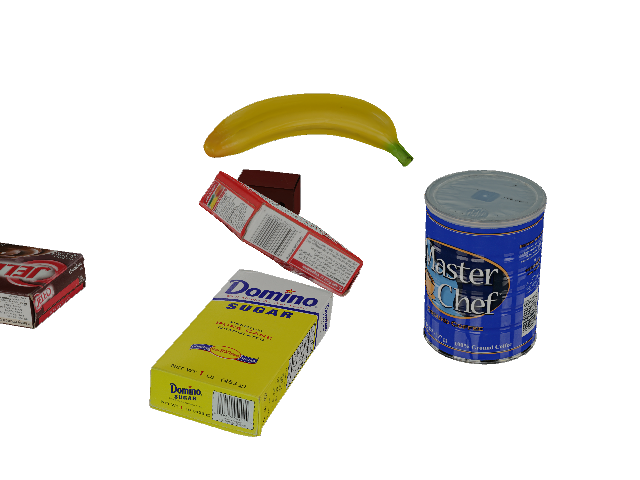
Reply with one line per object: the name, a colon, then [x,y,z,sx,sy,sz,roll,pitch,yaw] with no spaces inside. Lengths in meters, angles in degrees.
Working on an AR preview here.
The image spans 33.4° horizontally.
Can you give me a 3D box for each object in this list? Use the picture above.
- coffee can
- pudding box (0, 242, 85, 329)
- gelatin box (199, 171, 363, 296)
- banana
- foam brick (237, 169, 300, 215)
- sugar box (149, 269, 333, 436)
coffee can: [0.142,0.022,0.937,0.103,0.140,0.103,-2,28,1]
pudding box: [-0.279,0.037,0.945,0.114,0.039,0.090,5,22,17]
gelatin box: [-0.025,-0.004,0.683,0.089,0.030,0.073,31,3,-33]
banana: [-0.012,-0.103,0.962,0.197,0.069,0.037,0,-42,-19]
foam brick: [-0.066,-0.054,1.348,0.078,0.053,0.051,5,28,8]
sugar box: [-0.060,0.086,0.880,0.093,0.048,0.176,14,31,13]
